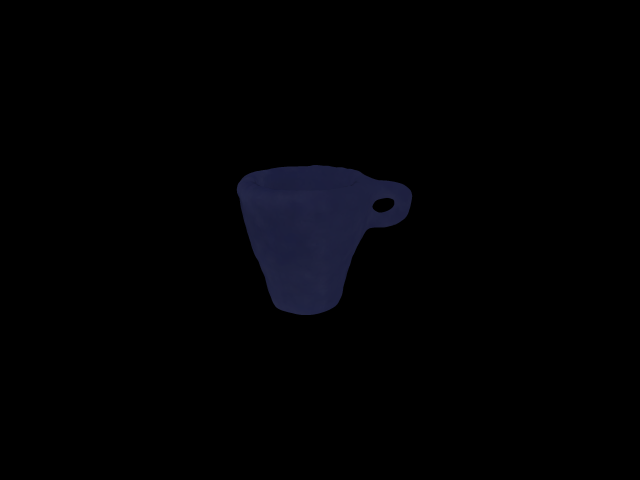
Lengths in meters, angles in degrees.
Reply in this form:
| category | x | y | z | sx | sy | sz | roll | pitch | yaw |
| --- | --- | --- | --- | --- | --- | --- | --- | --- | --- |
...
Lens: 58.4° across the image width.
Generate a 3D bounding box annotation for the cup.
| category | x | y | z | sx | sy | sz | roll | pitch | yaw |
| --- | --- | --- | --- | --- | --- | --- | --- | --- | --- |
| cup | 0.004 | 0.001 | 0.400 | 0.118 | 0.095 | 0.091 | -1 | 19 | -2 |
